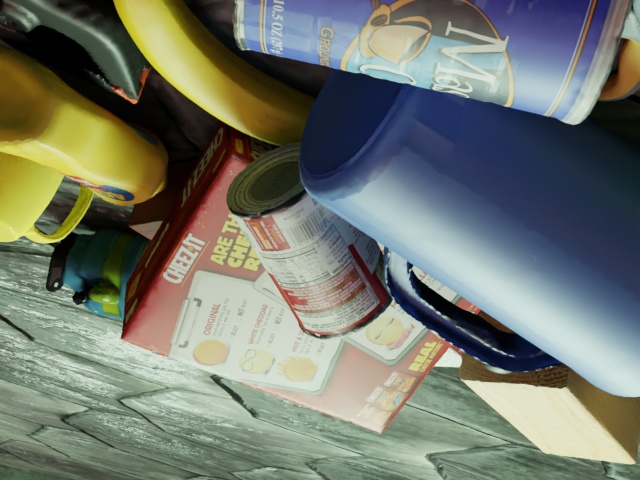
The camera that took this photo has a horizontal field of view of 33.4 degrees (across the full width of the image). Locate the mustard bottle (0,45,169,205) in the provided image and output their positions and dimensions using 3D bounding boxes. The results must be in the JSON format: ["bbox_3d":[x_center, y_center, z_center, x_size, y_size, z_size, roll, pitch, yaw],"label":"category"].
[{"bbox_3d":[-0.154,-0.064,0.695,0.096,0.058,0.191,22,177,25],"label":"mustard bottle"}]

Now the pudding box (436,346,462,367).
[{"bbox_3d":[0.077,0.084,0.976,0.114,0.039,0.090,-4,152,34],"label":"pudding box"}]

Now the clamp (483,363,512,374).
[{"bbox_3d":[0.190,0.047,0.772,0.171,0.120,0.039,-1,132,-8],"label":"clamp"}]

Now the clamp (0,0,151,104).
[{"bbox_3d":[-0.160,-0.136,0.570,0.165,0.036,0.209,4,159,45],"label":"clamp"}]

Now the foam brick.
[{"bbox_3d":[-0.094,-0.025,0.792,0.078,0.051,0.053,-6,151,41],"label":"foam brick"}]

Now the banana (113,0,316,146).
[{"bbox_3d":[-0.049,-0.098,0.612,0.197,0.037,0.070,27,137,-33],"label":"banana"}]

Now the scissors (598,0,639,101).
[{"bbox_3d":[0.164,-0.105,0.465,0.096,0.016,0.202,10,164,-2],"label":"scissors"}]

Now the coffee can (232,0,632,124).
[{"bbox_3d":[0.046,-0.111,0.422,0.140,0.102,0.103,13,159,3],"label":"coffee can"}]

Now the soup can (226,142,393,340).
[{"bbox_3d":[-0.004,0.001,0.637,0.069,0.068,0.102,-3,131,36],"label":"soup can"}]

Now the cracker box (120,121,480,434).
[{"bbox_3d":[-0.007,0.028,0.741,0.213,0.072,0.164,23,118,-21],"label":"cracker box"}]

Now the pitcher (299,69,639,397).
[{"bbox_3d":[0.105,-0.012,0.592,0.242,0.149,0.145,29,176,-26],"label":"pitcher"}]

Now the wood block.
[{"bbox_3d":[0.202,0.112,0.896,0.090,0.091,0.205,1,155,32],"label":"wood block"}]
